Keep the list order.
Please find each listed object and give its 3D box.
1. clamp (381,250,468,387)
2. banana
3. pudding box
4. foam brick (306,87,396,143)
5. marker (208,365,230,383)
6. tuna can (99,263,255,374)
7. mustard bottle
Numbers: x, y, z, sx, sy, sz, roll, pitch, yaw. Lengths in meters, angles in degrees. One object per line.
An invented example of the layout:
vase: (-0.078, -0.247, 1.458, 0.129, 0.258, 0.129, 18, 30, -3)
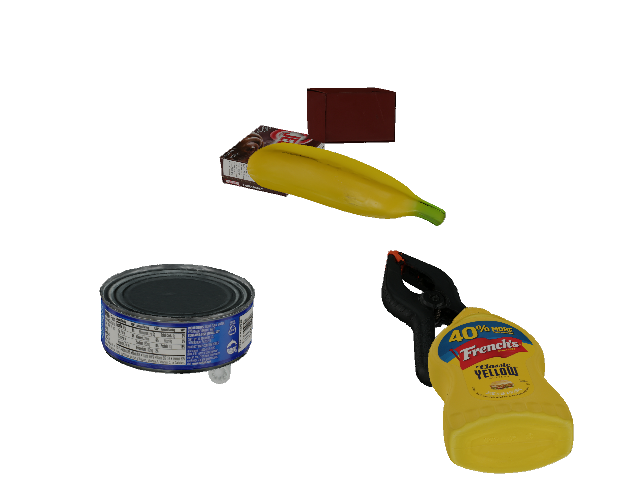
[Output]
clamp: (0.123, 0.071, 1.065, 0.120, 0.039, 0.171, -3, 44, -24)
banana: (-0.002, -0.043, 0.788, 0.198, 0.037, 0.069, 20, -15, 44)
pudding box: (-0.056, -0.098, 1.293, 0.090, 0.039, 0.113, 12, 33, 21)
foam brick: (0.031, -0.125, 1.067, 0.078, 0.051, 0.053, -3, 14, -20)
marker: (-0.090, 0.096, 0.979, 0.020, 0.020, 0.121, 0, 19, -3)
tuna can: (-0.080, 0.043, 0.598, 0.086, 0.034, 0.086, 3, 18, -1)
mustard bottle: (0.139, 0.110, 0.878, 0.096, 0.058, 0.191, -6, 26, 1)
